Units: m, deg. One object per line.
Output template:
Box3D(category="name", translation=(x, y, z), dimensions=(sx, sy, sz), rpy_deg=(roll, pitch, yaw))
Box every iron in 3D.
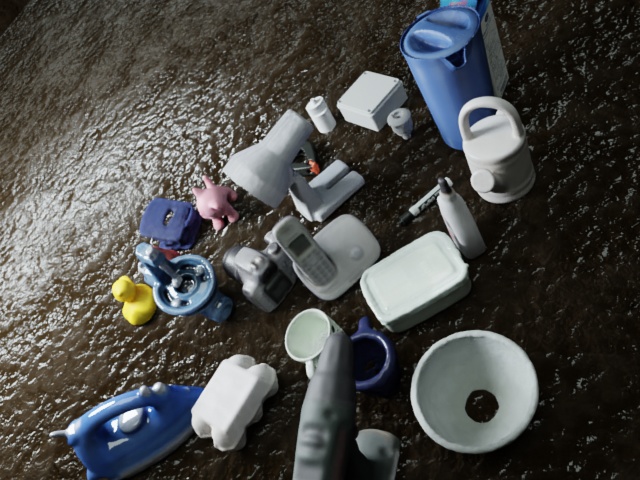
Box3D(category="iron", translation=(-0.306, 0.293, 0.954), dimensions=(0.258, 0.142, 0.118), rpy_deg=(-31, 47, 5))

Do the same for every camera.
Box3D(category="camera", translation=(-0.114, 0.039, 1.069), dimensions=(0.136, 0.101, 0.143), rpy_deg=(22, 69, 39))

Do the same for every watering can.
Box3D(category="watering can", translation=(0.284, -0.149, 0.924), dimensions=(0.100, 0.195, 0.173), rpy_deg=(-17, 50, 18))

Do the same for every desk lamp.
Box3D(category="desk lamp", translation=(-0.051, -0.130, 1.084), dimensions=(0.203, 0.214, 0.117), rpy_deg=(-42, 47, -5))

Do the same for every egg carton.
Box3D(category="egg carton", translation=(-0.138, 0.263, 0.932), dimensions=(0.107, 0.070, 0.150), rpy_deg=(15, 65, 37))

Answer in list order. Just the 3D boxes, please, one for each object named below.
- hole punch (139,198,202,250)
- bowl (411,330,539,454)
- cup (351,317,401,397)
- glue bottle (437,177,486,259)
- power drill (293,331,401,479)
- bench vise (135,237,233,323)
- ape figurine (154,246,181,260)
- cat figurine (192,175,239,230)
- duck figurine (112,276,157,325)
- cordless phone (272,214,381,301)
Box3D(category="hole punch", translation=(-0.324, -0.039, 1.253), dimensions=(0.100, 0.091, 0.108), rpy_deg=(-8, 53, 25))
Box3D(category="bowl", translation=(0.212, 0.211, 0.771), dimensions=(0.167, 0.075, 0.167), rpy_deg=(-15, 50, 19))
Box3D(category="cup", translation=(0.080, 0.182, 0.853), dimensions=(0.091, 0.095, 0.117), rpy_deg=(-15, 50, 19))
Box3D(category="glue bottle", translation=(0.212, -0.042, 0.897), dimensions=(0.037, 0.174, 0.078), rpy_deg=(-33, 47, 3))
Box3D(category="power drill", translation=(0.033, 0.261, 0.741), dimensions=(0.075, 0.209, 0.230), rpy_deg=(-2, 55, 28))
Box3D(category="bench vise", translation=(-0.288, 0.073, 1.058), dimensions=(0.206, 0.220, 0.121), rpy_deg=(-2, 56, 29))
Box3D(category="ape figurine", translation=(-0.328, 0.046, 1.190), dimensions=(0.077, 0.092, 0.076), rpy_deg=(29, 74, 41))
Box3D(category="cat figurine", translation=(-0.227, -0.086, 1.215), dimensions=(0.067, 0.118, 0.127), rpy_deg=(-26, 47, 10))
Box3D(category="duck figurine", translation=(-0.387, 0.118, 1.172), dimensions=(0.077, 0.086, 0.104), rpy_deg=(-32, 47, 5))
Box3D(category="cordless phone", translation=(0.009, 0.003, 0.968), dimensions=(0.148, 0.186, 0.093), rpy_deg=(-44, 47, -7))
